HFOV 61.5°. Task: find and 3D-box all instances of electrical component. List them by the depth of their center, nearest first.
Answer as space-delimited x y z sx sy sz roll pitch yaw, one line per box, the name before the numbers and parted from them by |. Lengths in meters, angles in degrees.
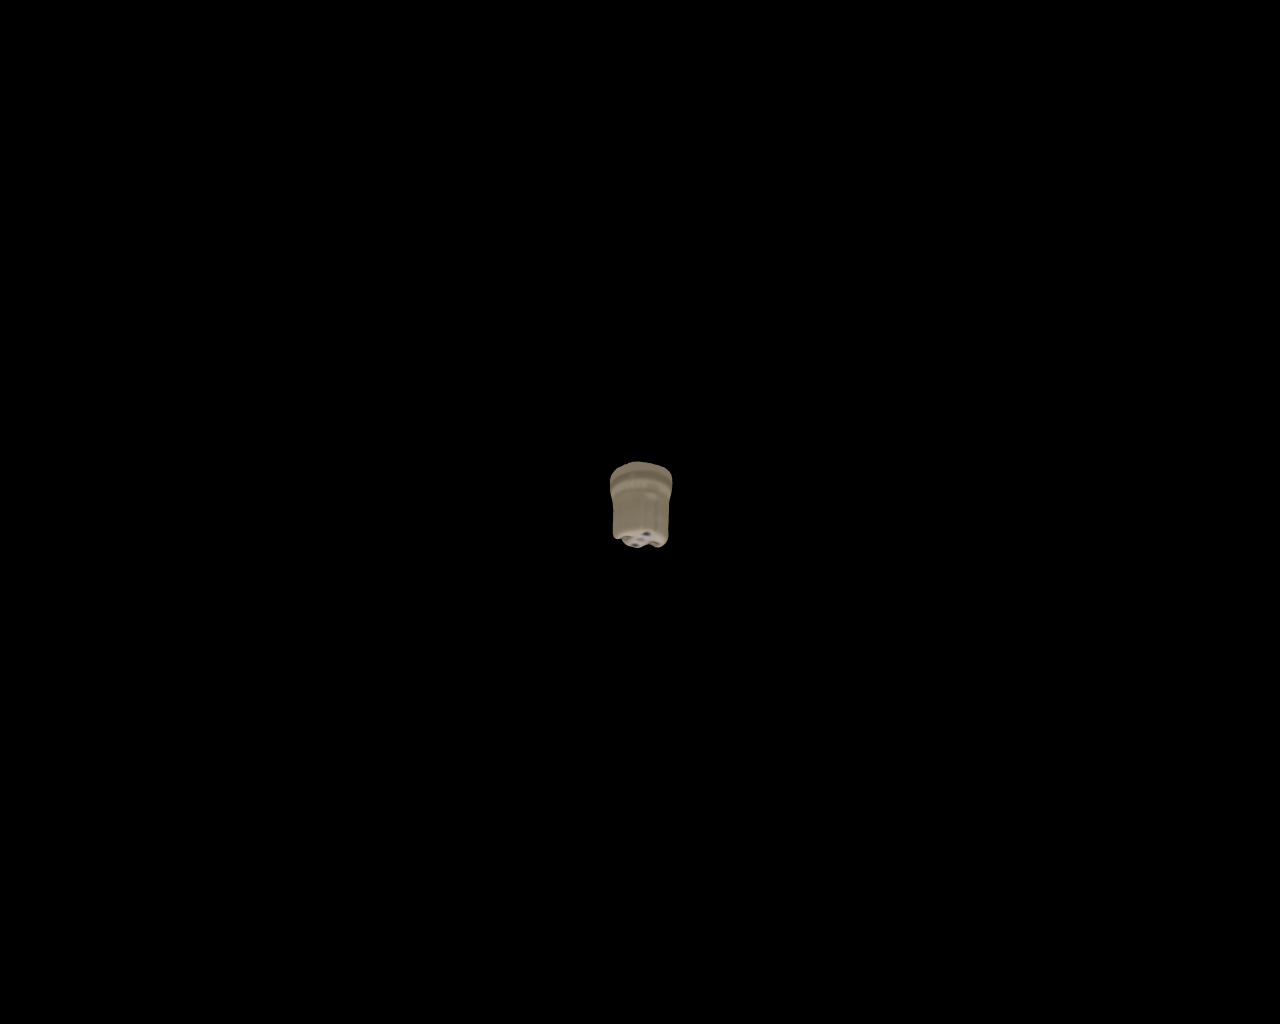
electrical component | 0.001 -0.003 0.650 0.040 0.046 0.040 0 -29 0
